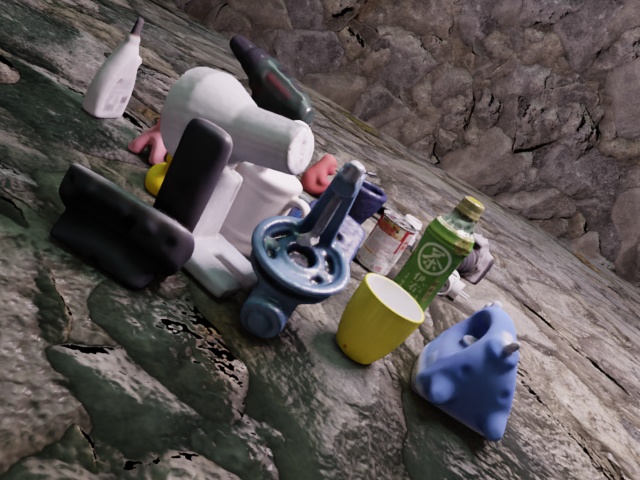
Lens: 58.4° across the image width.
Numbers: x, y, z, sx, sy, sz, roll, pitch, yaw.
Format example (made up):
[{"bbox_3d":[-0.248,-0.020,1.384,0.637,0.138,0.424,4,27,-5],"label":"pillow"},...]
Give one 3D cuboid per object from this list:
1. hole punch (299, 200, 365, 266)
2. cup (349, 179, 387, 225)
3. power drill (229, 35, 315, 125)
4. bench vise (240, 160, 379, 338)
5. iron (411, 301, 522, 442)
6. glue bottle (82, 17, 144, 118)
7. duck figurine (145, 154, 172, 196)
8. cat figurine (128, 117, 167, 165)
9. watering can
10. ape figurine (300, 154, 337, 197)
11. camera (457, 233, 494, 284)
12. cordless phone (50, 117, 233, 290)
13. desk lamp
[{"bbox_3d":[0.008,0.003,0.875,0.108,0.091,0.101,32,18,-2],"label":"hole punch"},{"bbox_3d":[0.071,-0.079,1.177,0.092,0.095,0.117,18,23,-37],"label":"cup"},{"bbox_3d":[-0.131,-0.270,1.161,0.229,0.208,0.076,35,19,10],"label":"power drill"},{"bbox_3d":[-0.015,-0.012,0.674,0.122,0.219,0.207,26,19,-17],"label":"bench vise"},{"bbox_3d":[0.208,0.144,0.760,0.118,0.141,0.258,33,18,2],"label":"iron"},{"bbox_3d":[-0.325,-0.282,0.937,0.037,0.173,0.078,35,19,8],"label":"glue bottle"},{"bbox_3d":[-0.200,-0.107,0.831,0.077,0.086,0.105,33,18,3],"label":"duck figurine"},{"bbox_3d":[-0.238,-0.187,0.924,0.067,0.117,0.128,31,18,-2],"label":"cat figurine"},{"bbox_3d":[-0.082,-0.085,0.792,0.173,0.194,0.101,30,18,-5],"label":"watering can"},{"bbox_3d":[0.005,-0.141,1.235,0.076,0.092,0.077,25,20,-22],"label":"ape figurine"},{"bbox_3d":[0.316,0.023,1.301,0.143,0.100,0.137,41,20,25],"label":"camera"},{"bbox_3d":[-0.177,-0.059,0.588,0.147,0.185,0.094,30,18,-5],"label":"cordless phone"},{"bbox_3d":[-0.111,-0.075,0.691,0.202,0.213,0.118,39,20,20],"label":"desk lamp"}]
